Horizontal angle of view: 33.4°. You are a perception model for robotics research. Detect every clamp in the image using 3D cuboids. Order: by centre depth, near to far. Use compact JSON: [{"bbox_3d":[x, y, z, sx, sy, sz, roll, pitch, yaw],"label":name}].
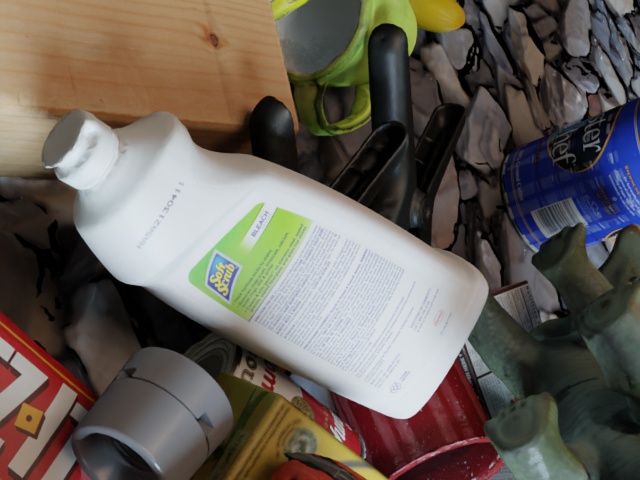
[{"bbox_3d":[-0.004,0.001,0.613,0.120,0.039,0.171,-5,116,-40],"label":"clamp"},{"bbox_3d":[0.060,-0.024,0.727,0.164,0.036,0.210,13,83,-65],"label":"clamp"}]

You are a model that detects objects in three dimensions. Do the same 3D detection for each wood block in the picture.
[{"bbox_3d":[-0.120,-0.087,0.554,0.205,0.090,0.091,0,73,-46],"label":"wood block"}]

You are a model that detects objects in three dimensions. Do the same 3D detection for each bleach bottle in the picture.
[{"bbox_3d":[-0.024,0.003,0.530,0.250,0.068,0.102,33,85,-39],"label":"bleach bottle"}]

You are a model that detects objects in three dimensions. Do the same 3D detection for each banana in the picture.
[{"bbox_3d":[0.048,-0.213,0.824,0.197,0.037,0.069,38,51,-30],"label":"banana"}]

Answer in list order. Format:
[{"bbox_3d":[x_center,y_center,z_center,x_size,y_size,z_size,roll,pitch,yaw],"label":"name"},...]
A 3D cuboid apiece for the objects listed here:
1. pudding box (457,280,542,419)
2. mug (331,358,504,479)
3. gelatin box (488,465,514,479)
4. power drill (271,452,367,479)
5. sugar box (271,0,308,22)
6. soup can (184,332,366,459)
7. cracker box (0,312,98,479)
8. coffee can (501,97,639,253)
[{"bbox_3d":[0.126,0.085,0.780,0.113,0.039,0.090,-14,83,-50],"label":"pudding box"},{"bbox_3d":[0.058,0.116,0.657,0.117,0.093,0.081,77,-9,-57],"label":"mug"},{"bbox_3d":[0.119,0.168,0.697,0.073,0.089,0.030,29,56,-35],"label":"gelatin box"},{"bbox_3d":[-0.054,0.175,0.412,0.187,0.057,0.184,-16,106,-35],"label":"power drill"},{"bbox_3d":[-0.080,-0.206,0.645,0.048,0.094,0.176,-34,99,-49],"label":"sugar box"},{"bbox_3d":[-0.033,0.104,0.582,0.102,0.069,0.068,43,47,-25],"label":"soup can"},{"bbox_3d":[-0.188,0.113,0.411,0.164,0.072,0.213,47,45,-23],"label":"cracker box"},{"bbox_3d":[0.235,-0.052,0.875,0.102,0.141,0.103,21,60,-40],"label":"coffee can"}]
